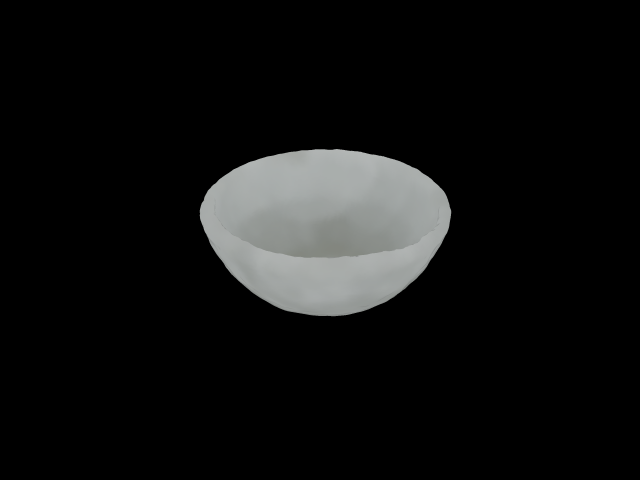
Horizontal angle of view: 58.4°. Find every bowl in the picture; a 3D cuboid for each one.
[{"bbox_3d":[0.004,0.001,0.400,0.167,0.075,0.167,0,32,0],"label":"bowl"}]
